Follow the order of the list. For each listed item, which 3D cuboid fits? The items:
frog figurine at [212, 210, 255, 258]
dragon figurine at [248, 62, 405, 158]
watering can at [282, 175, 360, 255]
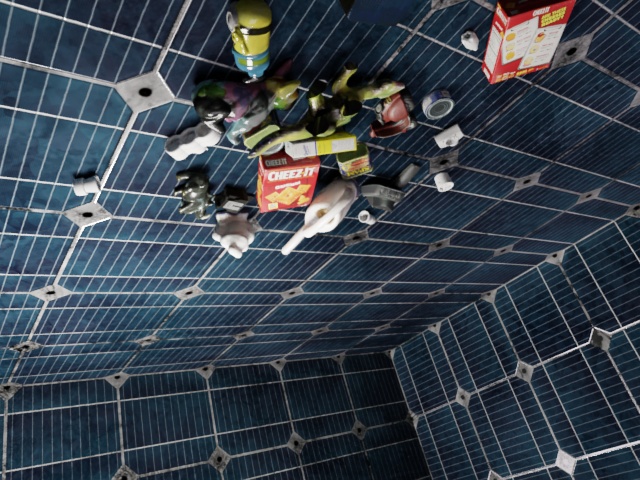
[{"bbox_3d":[-0.268,-0.006,1.622,0.137,0.162,0.121,9,144,-41],"label":"frog figurine"},{"bbox_3d":[0.021,-0.295,1.264,0.409,0.123,0.242,-29,172,5],"label":"dragon figurine"},{"bbox_3d":[0.005,-0.081,1.614,0.342,0.103,0.229,-36,-167,49],"label":"watering can"}]
